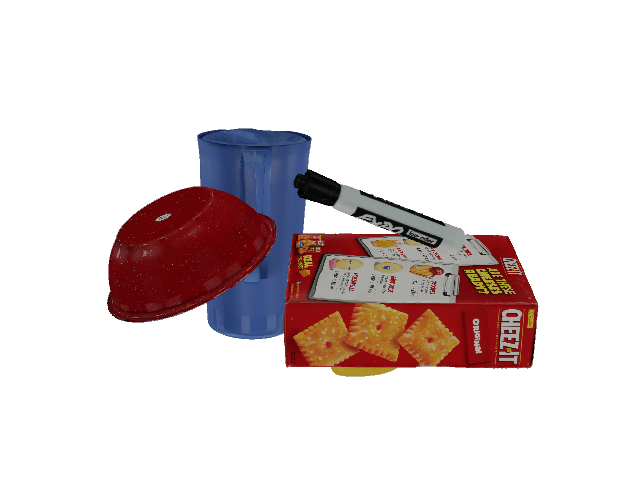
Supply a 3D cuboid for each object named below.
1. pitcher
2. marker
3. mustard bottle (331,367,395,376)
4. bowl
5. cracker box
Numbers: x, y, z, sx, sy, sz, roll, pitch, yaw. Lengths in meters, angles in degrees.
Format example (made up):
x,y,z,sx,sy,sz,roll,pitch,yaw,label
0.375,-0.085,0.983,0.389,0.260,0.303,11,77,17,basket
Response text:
x,y,z,sx,sy,sz,roll,pitch,yaw,label
-0.080,-0.008,1.263,0.145,0.243,0.148,13,18,38,pitcher
0.038,-0.018,0.689,0.121,0.020,0.020,21,-7,-20,marker
0.060,0.087,1.438,0.096,0.192,0.058,-3,21,-8,mustard bottle
-0.121,0.001,0.913,0.162,0.055,0.162,-21,25,10,bowl
0.076,0.053,0.974,0.213,0.072,0.164,1,22,0,cracker box
